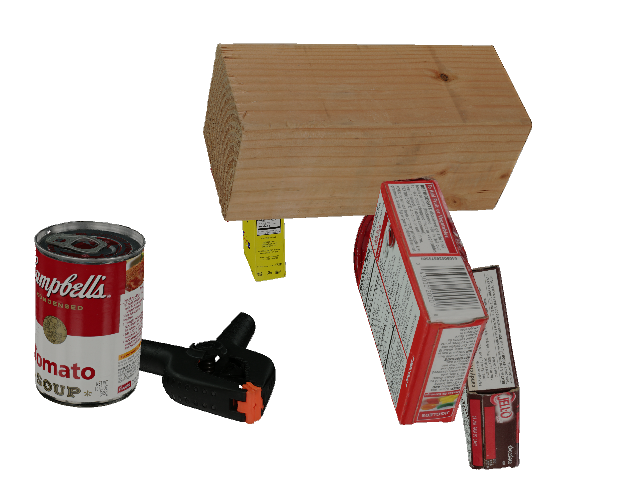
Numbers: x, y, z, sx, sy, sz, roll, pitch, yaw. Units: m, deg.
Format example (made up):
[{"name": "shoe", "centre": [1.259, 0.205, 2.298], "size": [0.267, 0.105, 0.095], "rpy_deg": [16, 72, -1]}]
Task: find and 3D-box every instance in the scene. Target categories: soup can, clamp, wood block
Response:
[{"name": "soup can", "centre": [-0.148, 0.046, 0.681], "size": [0.068, 0.102, 0.068], "rpy_deg": [5, 20, -2]}, {"name": "clamp", "centre": [-0.091, 0.104, 0.918], "size": [0.164, 0.036, 0.210], "rpy_deg": [-9, 16, -33]}, {"name": "wood block", "centre": [0.030, -0.079, 0.756], "size": [0.205, 0.091, 0.090], "rpy_deg": [-3, -40, -17]}]

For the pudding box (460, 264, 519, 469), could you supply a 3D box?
[{"name": "pudding box", "centre": [0.115, 0.088, 0.743], "size": [0.039, 0.113, 0.090], "rpy_deg": [-6, -45, 3]}]

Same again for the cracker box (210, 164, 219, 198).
[{"name": "cracker box", "centre": [0.012, -0.101, 1.001], "size": [0.214, 0.072, 0.164], "rpy_deg": [-7, 40, 6]}]

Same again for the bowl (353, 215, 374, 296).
[{"name": "bowl", "centre": [0.113, 0.026, 1.198], "size": [0.161, 0.162, 0.055], "rpy_deg": [0, -6, -42]}]

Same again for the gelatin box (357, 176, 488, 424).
[{"name": "gelatin box", "centre": [0.045, 0.027, 0.486], "size": [0.030, 0.089, 0.073], "rpy_deg": [-3, -44, -12]}]

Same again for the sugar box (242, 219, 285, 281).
[{"name": "sugar box", "centre": [-0.074, -0.048, 1.325], "size": [0.048, 0.176, 0.093], "rpy_deg": [-9, 25, -11]}]
